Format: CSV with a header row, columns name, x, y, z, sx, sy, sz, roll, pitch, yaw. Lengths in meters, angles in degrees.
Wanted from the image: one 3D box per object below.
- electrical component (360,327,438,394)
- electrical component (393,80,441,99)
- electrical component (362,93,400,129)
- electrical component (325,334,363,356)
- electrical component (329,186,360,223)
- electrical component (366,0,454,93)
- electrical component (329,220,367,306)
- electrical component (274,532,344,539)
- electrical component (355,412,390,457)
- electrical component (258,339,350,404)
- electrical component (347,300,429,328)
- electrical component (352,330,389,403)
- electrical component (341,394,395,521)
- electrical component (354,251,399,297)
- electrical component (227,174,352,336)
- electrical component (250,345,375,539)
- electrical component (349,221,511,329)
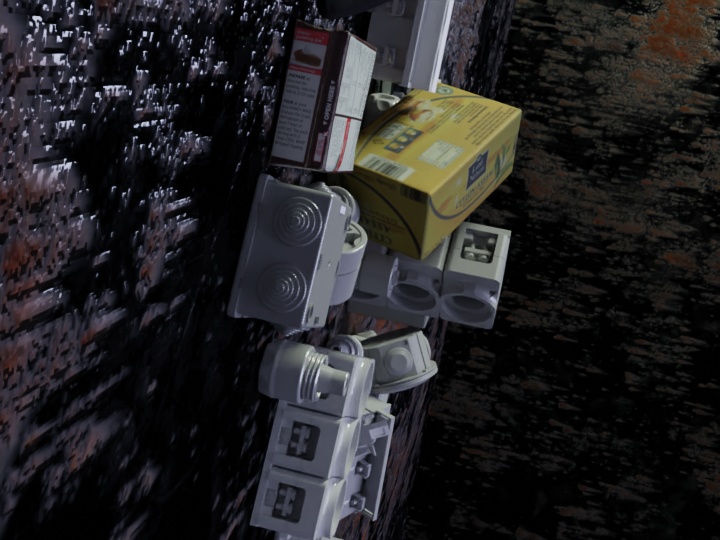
name,x,y,z,sx,sy,sz,roll,pitch,yaw
electrical component,0.036,0.093,1.102,0.080,0.080,0.051,-42,117,-76
electrical component,0.056,-0.147,1.067,0.042,0.064,0.081,-60,161,-60
electrical component,0.018,-0.124,0.953,0.035,0.035,0.061,-58,161,-66
electrical component,-0.017,0.078,1.021,0.061,0.035,0.035,38,65,-78
electrical component,-0.021,-0.047,0.812,0.061,0.035,0.035,47,56,-76
electrical component,0.041,-0.211,0.875,0.079,0.063,0.121,-38,140,-77
electrical component,-0.026,-0.007,0.771,0.055,0.055,0.047,-64,168,-57
electrical component,-0.046,0.248,0.984,0.048,0.062,0.048,13,90,-82
electrical component,-0.016,0.145,1.001,0.042,0.081,0.063,81,-6,-70
electrical component,-0.039,0.075,0.772,0.043,0.062,0.043,13,90,-82
electrical component,0.036,0.009,1.099,0.047,0.083,0.075,-61,162,-63
electrical component,0.007,0.117,1.190,0.100,0.048,0.099,16,87,-82
electrical component,-0.014,0.187,1.077,0.063,0.079,0.121,-18,125,-47
electrical component,0.000,0.000,0.909,0.044,0.065,0.044,13,90,-82
electrical component,-0.041,-0.008,0.681,0.100,0.048,0.099,19,85,-82
electrical component,-0.036,0.141,0.897,0.089,0.062,0.150,36,67,-81
electrical component,0.053,-0.001,0.971,0.089,0.150,0.061,87,17,-59
